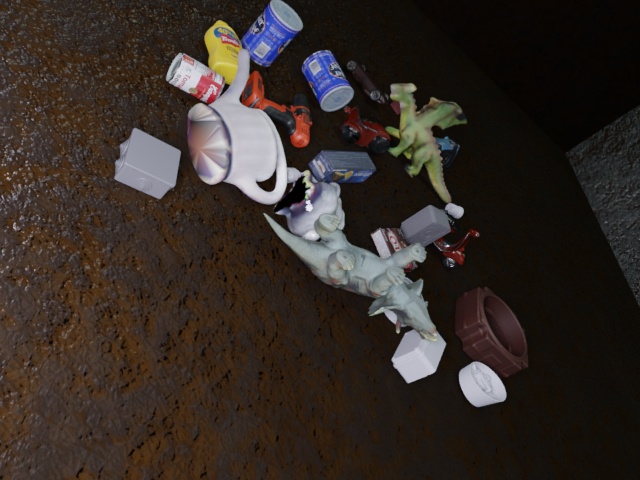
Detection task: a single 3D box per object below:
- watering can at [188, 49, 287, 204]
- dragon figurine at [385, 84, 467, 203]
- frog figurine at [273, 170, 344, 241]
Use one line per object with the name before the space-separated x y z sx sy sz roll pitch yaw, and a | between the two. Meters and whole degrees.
watering can | -0.170 -0.233 1.032 0.226 0.103 0.349 -11 81 -53
dragon figurine | 0.350 -0.325 1.616 0.408 0.239 0.124 43 30 -8
frog figurine | 0.003 -0.054 1.082 0.157 0.122 0.139 38 68 -34
